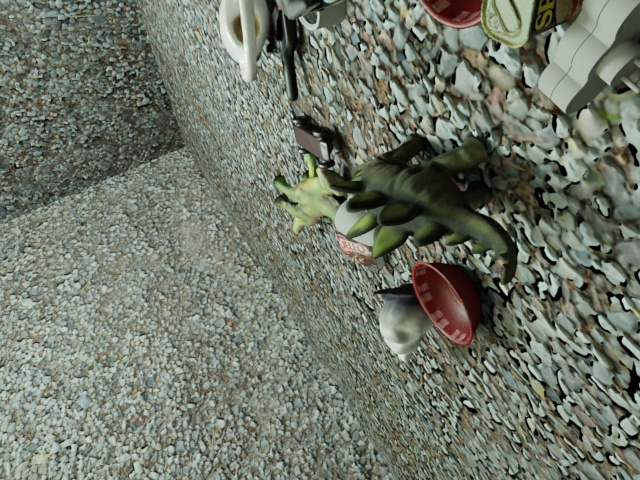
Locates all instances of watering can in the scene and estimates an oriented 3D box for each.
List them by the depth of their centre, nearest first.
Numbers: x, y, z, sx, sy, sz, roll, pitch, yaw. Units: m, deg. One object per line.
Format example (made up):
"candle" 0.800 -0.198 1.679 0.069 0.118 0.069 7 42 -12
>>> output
"watering can" -0.166 -0.510 1.102 0.104 0.345 0.225 -6 8 -12

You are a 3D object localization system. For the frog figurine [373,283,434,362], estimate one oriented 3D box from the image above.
"frog figurine" 0.176 0.175 1.026 0.122 0.158 0.138 3 12 39

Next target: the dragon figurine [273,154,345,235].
"dragon figurine" 0.004 -0.065 1.289 0.123 0.246 0.401 -35 -27 -19
